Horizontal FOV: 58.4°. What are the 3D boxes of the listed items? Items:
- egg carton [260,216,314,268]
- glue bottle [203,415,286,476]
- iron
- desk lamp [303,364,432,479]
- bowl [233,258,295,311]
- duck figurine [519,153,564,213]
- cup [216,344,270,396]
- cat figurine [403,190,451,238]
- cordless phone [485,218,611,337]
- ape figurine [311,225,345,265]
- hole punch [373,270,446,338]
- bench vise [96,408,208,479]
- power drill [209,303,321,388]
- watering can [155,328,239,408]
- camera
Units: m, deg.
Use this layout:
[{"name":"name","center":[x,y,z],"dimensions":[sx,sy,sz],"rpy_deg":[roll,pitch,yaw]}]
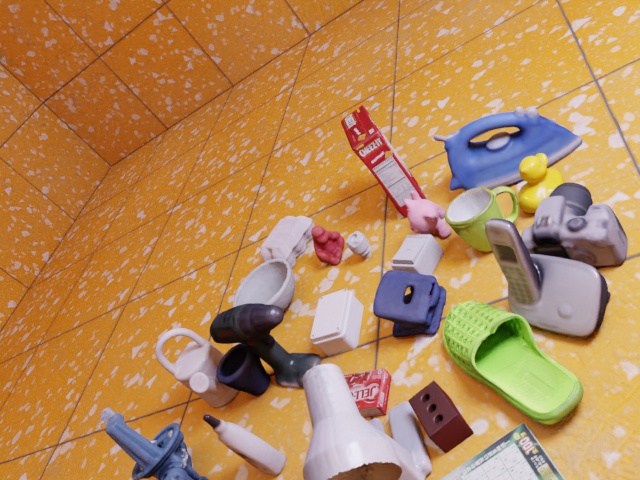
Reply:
[{"name":"egg carton","center":[-0.081,0.004,1.438],"dimensions":[0.107,0.070,0.150],"rpy_deg":[1,51,50]},{"name":"glue bottle","center":[-0.136,0.339,0.964],"dimensions":[0.077,0.173,0.037],"rpy_deg":[-8,44,44]},{"name":"iron","center":[0.356,-0.194,1.117],"dimensions":[0.257,0.142,0.118],"rpy_deg":[-21,36,32]},{"name":"desk lamp","center":[0.055,0.277,0.783],"dimensions":[0.118,0.214,0.203],"rpy_deg":[-34,31,13]},{"name":"bowl","center":[-0.115,0.128,1.313],"dimensions":[0.167,0.075,0.167],"rpy_deg":[-29,32,21]},{"name":"duck figurine","center":[0.385,-0.108,1.027],"dimensions":[0.077,0.086,0.105],"rpy_deg":[9,57,53]},{"name":"cup","center":[-0.136,0.258,1.148],"dimensions":[0.118,0.095,0.091],"rpy_deg":[-47,31,-10]},{"name":"cat figurine","center":[0.204,-0.053,1.133],"dimensions":[0.067,0.118,0.127],"rpy_deg":[-31,32,18]},{"name":"cordless phone","center":[0.314,0.046,0.810],"dimensions":[0.147,0.185,0.094],"rpy_deg":[8,56,53]},{"name":"ape figurine","center":[0.012,0.005,1.307],"dimensions":[0.078,0.092,0.076],"rpy_deg":[-44,30,-4]},{"name":"hole punch","center":[0.159,0.106,1.008],"dimensions":[0.100,0.091,0.109],"rpy_deg":[-14,40,39]},{"name":"bench vise","center":[-0.295,0.386,1.040],"dimensions":[0.206,0.220,0.122],"rpy_deg":[2,52,50]},{"name":"power drill","center":[-0.096,0.191,1.074],"dimensions":[0.228,0.209,0.076],"rpy_deg":[-9,43,43]},{"name":"watering can","center":[-0.251,0.257,1.183],"dimensions":[0.172,0.194,0.101],"rpy_deg":[6,54,52]},{"name":"camera","center":[0.398,-0.034,0.901],"dimensions":[0.142,0.101,0.137],"rpy_deg":[-7,44,44]}]
